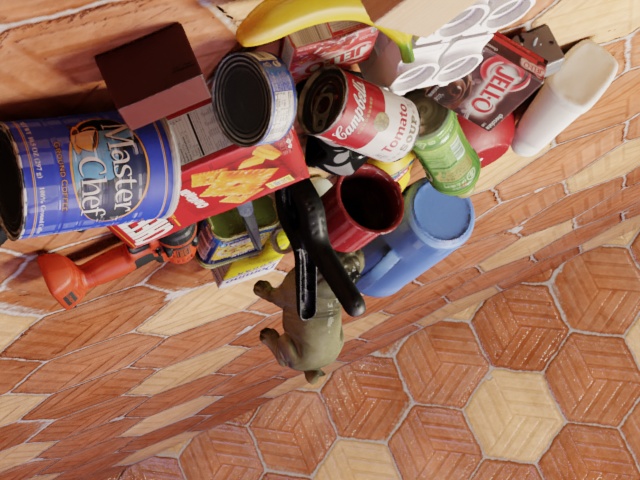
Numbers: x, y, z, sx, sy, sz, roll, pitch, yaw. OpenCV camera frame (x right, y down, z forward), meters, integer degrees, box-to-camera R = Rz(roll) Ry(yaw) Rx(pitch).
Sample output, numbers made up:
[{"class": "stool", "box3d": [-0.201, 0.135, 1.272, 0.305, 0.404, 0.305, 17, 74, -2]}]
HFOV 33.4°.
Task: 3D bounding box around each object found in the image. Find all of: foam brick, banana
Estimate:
[{"class": "foam brick", "box3d": [-0.137, -0.135, 0.889, 0.078, 0.053, 0.051, -22, 166, -3]}, {"class": "banana", "box3d": [0.017, -0.192, 0.912, 0.197, 0.069, 0.037, -1, -170, -37]}]

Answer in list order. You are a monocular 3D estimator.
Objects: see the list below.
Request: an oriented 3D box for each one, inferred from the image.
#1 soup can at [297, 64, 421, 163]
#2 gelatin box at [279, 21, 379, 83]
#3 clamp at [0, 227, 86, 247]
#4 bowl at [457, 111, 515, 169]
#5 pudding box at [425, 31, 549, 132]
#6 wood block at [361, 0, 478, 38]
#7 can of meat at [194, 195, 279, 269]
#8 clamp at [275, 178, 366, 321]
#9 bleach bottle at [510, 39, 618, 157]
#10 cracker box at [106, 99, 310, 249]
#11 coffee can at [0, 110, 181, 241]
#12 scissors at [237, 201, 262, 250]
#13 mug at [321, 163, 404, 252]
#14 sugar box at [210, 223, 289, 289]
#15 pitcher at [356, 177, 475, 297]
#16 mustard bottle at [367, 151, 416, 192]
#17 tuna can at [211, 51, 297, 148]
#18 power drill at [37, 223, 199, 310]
[{"class": "soup can", "box3d": [0.038, -0.118, 1.013, 0.102, 0.068, 0.069, 17, 141, -39]}, {"class": "gelatin box", "box3d": [0.009, -0.183, 0.992, 0.089, 0.030, 0.073, -19, 166, -14]}, {"class": "clamp", "box3d": [-0.295, -0.030, 1.048, 0.120, 0.039, 0.171, -25, 160, -12]}, {"class": "bowl", "box3d": [0.203, -0.130, 1.447, 0.162, 0.055, 0.162, -22, 166, -6]}, {"class": "pudding box", "box3d": [0.182, -0.178, 1.175, 0.114, 0.090, 0.039, -45, -160, 58]}, {"class": "wood block", "box3d": [0.121, -0.251, 0.804, 0.206, 0.090, 0.090, -33, 163, 31]}, {"class": "can of meat", "box3d": [-0.109, -0.013, 1.369, 0.101, 0.057, 0.084, -17, 162, -27]}, {"class": "clamp", "box3d": [-0.008, 0.002, 1.267, 0.036, 0.210, 0.165, -17, -172, -25]}, {"class": "bleach bottle", "box3d": [0.304, -0.167, 1.421, 0.102, 0.068, 0.251, -48, 175, -19]}, {"class": "cracker box", "box3d": [-0.125, -0.073, 1.092, 0.213, 0.072, 0.164, -23, 165, 0]}, {"class": "coffee can", "box3d": [-0.206, -0.060, 0.929, 0.140, 0.103, 0.103, -10, 161, -30]}, {"class": "scissors", "box3d": [-0.107, -0.040, 1.257, 0.096, 0.016, 0.202, -9, 146, -16]}, {"class": "mug", "box3d": [0.051, -0.040, 1.301, 0.117, 0.093, 0.082, -31, 175, -35]}, {"class": "sugar box", "box3d": [-0.095, 0.014, 1.513, 0.093, 0.048, 0.176, -18, 164, -21]}, {"class": "pitcher", "box3d": [0.118, 0.001, 1.551, 0.144, 0.149, 0.243, 2, 163, -21]}, {"class": "mustard bottle", "box3d": [0.078, -0.093, 1.371, 0.096, 0.058, 0.192, -29, 166, -11]}, {"class": "tuna can", "box3d": [-0.060, -0.128, 0.969, 0.033, 0.086, 0.086, -14, 163, -41]}, {"class": "power drill", "box3d": [-0.234, 0.014, 1.265, 0.187, 0.057, 0.184, -21, 166, -9]}]
